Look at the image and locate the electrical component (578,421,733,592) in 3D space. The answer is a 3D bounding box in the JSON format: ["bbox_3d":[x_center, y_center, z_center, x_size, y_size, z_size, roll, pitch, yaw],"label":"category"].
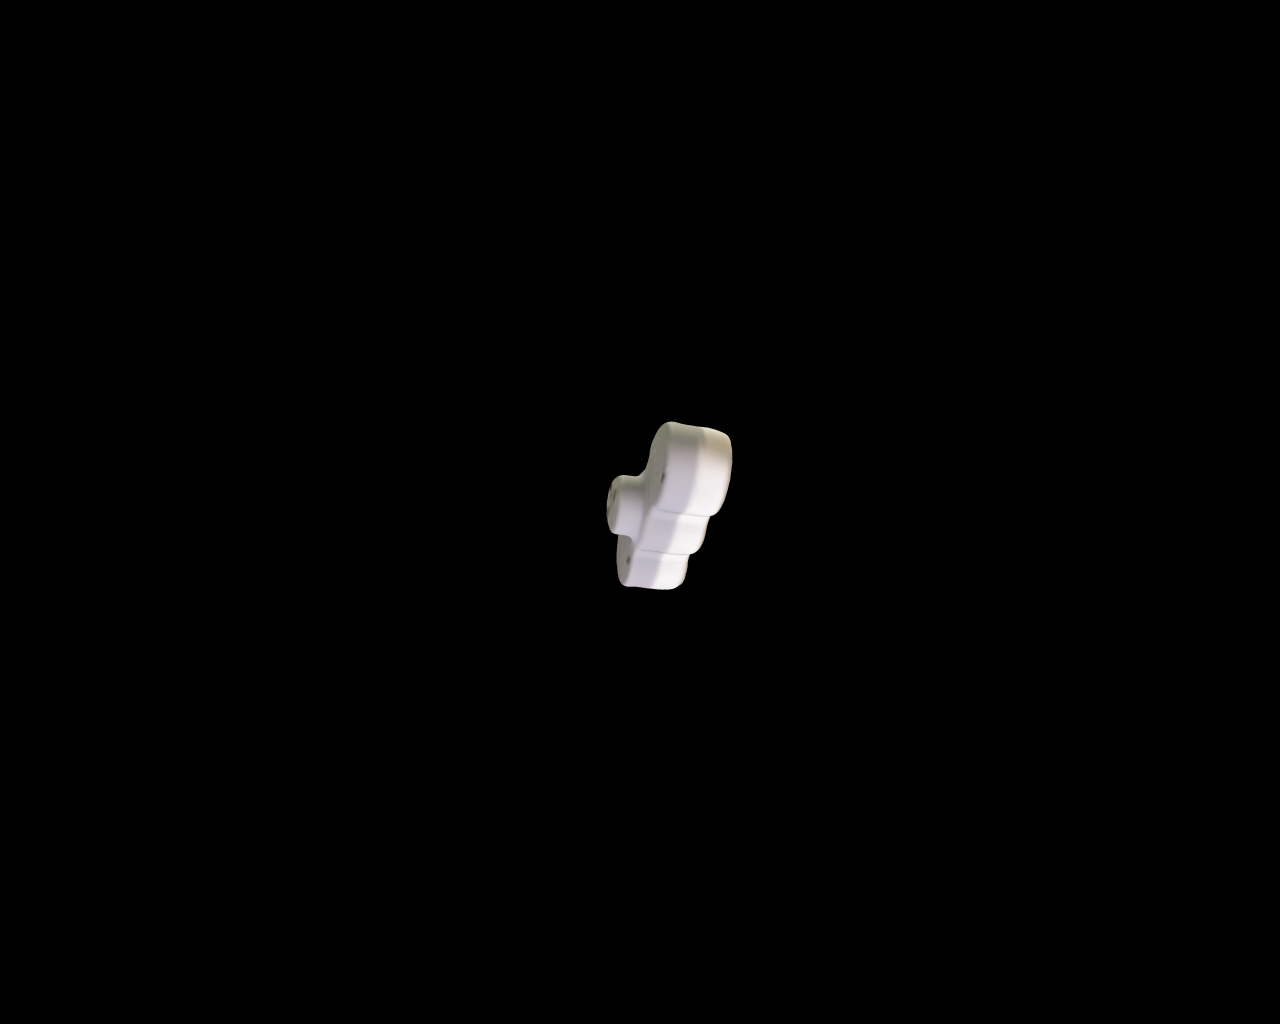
[{"bbox_3d":[0.001,-0.003,0.650,0.074,0.052,0.138,8,-35,-11],"label":"electrical component"}]
